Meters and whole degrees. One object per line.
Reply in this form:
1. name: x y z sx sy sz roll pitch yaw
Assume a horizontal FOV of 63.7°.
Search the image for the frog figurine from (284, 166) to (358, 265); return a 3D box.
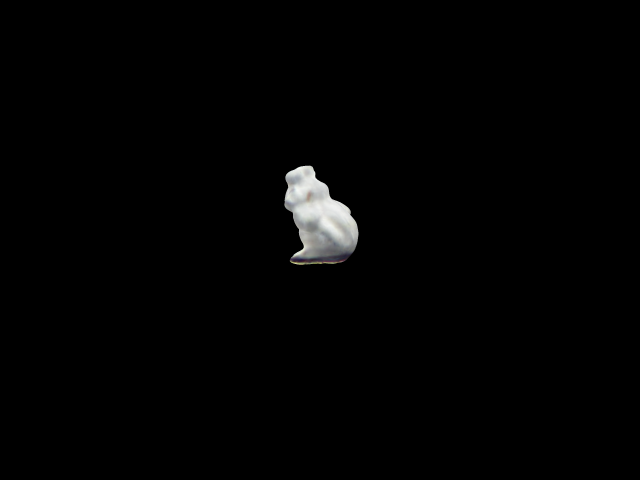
1. frog figurine: 0.003 -0.043 0.850 0.123 0.159 0.138 4 7 37
